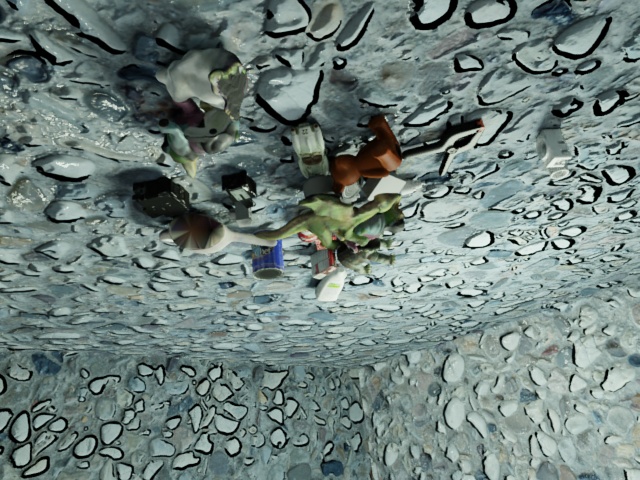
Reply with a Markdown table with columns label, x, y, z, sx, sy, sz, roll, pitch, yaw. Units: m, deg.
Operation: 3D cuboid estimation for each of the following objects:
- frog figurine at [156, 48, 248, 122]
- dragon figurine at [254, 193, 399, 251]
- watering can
| label | x | y | z | sx | sy | sz | roll | pitch | yaw |
| --- | --- | --- | --- | --- | --- | --- | --- | --- | --- |
| frog figurine | -0.222 | -0.308 | 0.982 | 0.160 | 0.123 | 0.136 | 22 | 176 | 26 |
| dragon figurine | 0.004 | -0.068 | 1.353 | 0.410 | 0.124 | 0.238 | -7 | 154 | 4 |
| watering can | -0.301 | -0.013 | 1.505 | 0.348 | 0.105 | 0.223 | 1 | 173 | -4 |
